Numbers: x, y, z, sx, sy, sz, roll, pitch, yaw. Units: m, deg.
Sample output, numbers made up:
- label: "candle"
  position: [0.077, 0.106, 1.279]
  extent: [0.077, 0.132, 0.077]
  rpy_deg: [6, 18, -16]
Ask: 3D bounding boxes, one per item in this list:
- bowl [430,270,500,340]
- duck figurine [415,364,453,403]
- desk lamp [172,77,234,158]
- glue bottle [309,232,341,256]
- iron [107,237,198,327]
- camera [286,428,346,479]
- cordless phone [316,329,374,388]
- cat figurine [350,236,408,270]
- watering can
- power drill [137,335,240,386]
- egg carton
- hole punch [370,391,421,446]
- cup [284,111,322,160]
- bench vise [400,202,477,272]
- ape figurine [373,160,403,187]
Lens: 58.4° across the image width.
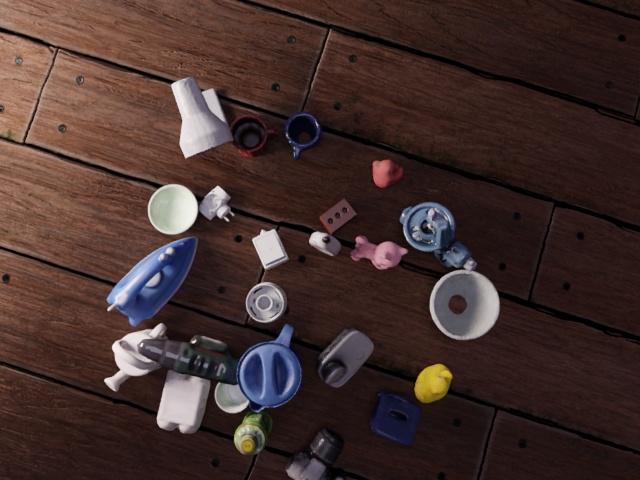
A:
- label: "bowl"
  position: [0.343, 0.156, 1.385]
  extent: [0.167, 0.074, 0.167]
  rpy_deg: [0, 85, 0]
- label: "duck figurine"
  position: [0.274, 0.346, 1.361]
  extent: [0.104, 0.086, 0.077]
  rpy_deg: [-44, 86, -4]
- label: "desk lamp"
  position: [-0.282, -0.282, 1.352]
  extent: [0.118, 0.213, 0.203]
  rpy_deg: [-21, 85, -2]
- label: "glue bottle"
  position: [0.012, 0.005, 1.348]
  extent: [0.078, 0.173, 0.037]
  rpy_deg: [23, 85, 2]
- label: "iron"
  position: [-0.394, 0.081, 1.353]
  extent: [0.118, 0.141, 0.258]
  rpy_deg: [42, 86, 4]
- label: "camera"
  position: [0.010, 0.525, 1.335]
  extent: [0.143, 0.101, 0.137]
  rpy_deg: [35, 85, 3]
- label: "cordless phone"
  position: [0.059, 0.276, 1.317]
  extent: [0.094, 0.185, 0.147]
  rpy_deg: [40, 86, 4]
- label: "cat figurine"
  position: [0.141, 0.030, 1.374]
  extent: [0.128, 0.117, 0.067]
  rpy_deg: [18, 85, 1]
- label: "watering can"
  position: [-0.416, 0.267, 1.309]
  extent: [0.101, 0.194, 0.173]
  rpy_deg: [17, 85, 2]
- label: "power drill"
  position: [-0.280, 0.267, 1.303]
  extent: [0.229, 0.208, 0.076]
  rpy_deg: [16, 85, 1]
- label: "egg carton"
  position: [-0.322, 0.381, 1.362]
  extent: [0.107, 0.069, 0.150]
  rpy_deg: [11, 85, 1]
- label: "hole punch"
  position: [0.177, 0.419, 1.351]
  extent: [0.108, 0.091, 0.101]
  rpy_deg: [21, 85, 2]
- label: "cup"
  position: [-0.043, -0.246, 1.410]
  extent: [0.091, 0.095, 0.118]
  rpy_deg: [14, 85, 1]
- label: "bench vise"
  position: [0.290, -0.018, 1.329]
  extent: [0.207, 0.219, 0.121]
  rpy_deg: [25, 85, 2]
- label: "ape figurine"
  position: [0.164, -0.171, 1.406]
  extent: [0.078, 0.092, 0.076]
  rpy_deg: [37, 86, 3]
